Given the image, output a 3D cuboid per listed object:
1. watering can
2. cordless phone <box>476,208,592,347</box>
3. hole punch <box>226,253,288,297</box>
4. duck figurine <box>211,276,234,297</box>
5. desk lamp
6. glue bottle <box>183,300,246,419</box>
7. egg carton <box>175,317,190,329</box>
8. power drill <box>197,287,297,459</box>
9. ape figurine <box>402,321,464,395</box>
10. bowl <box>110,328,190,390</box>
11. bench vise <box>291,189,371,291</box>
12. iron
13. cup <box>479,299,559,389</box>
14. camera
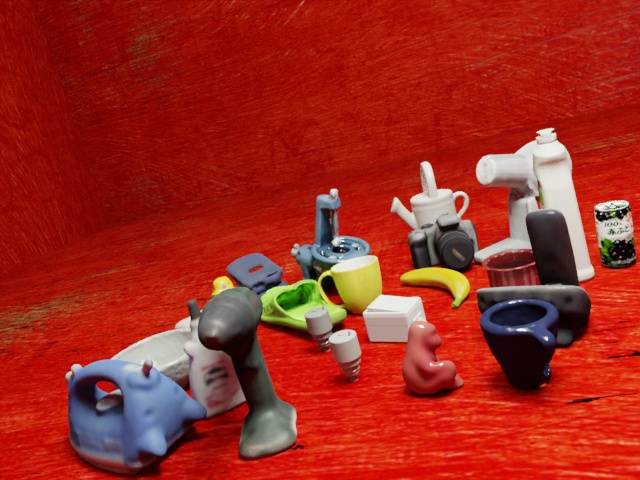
[{"bbox_3d":[0.255,-0.085,1.340,0.173,0.194,0.100,-19,14,-15],"label":"watering can"},{"bbox_3d":[0.288,0.046,0.796,0.147,0.185,0.094,-6,16,32],"label":"cordless phone"},{"bbox_3d":[-0.144,0.083,1.320,0.109,0.091,0.100,-26,17,-37],"label":"hole punch"},{"bbox_3d":[-0.202,0.120,1.245,0.077,0.086,0.105,-10,15,21],"label":"duck figurine"},{"bbox_3d":[0.391,-0.077,1.119,0.204,0.214,0.117,-21,15,-22],"label":"desk lamp"},{"bbox_3d":[-0.161,0.166,0.826,0.078,0.173,0.037,-21,15,-23],"label":"glue bottle"},{"bbox_3d":[-0.200,0.173,1.064,0.149,0.069,0.107,-1,20,46],"label":"egg carton"},{"bbox_3d":[-0.091,0.156,0.715,0.075,0.208,0.229,-15,14,-1],"label":"power drill"},{"bbox_3d":[0.139,0.149,0.745,0.076,0.092,0.078,-13,14,8],"label":"ape figurine"},{"bbox_3d":[-0.264,0.216,0.951,0.167,0.075,0.167,-14,14,4],"label":"bowl"},{"bbox_3d":[0.006,0.008,1.181,0.206,0.220,0.122,-8,16,28],"label":"bench vise"},{"bbox_3d":[-0.290,0.225,0.797,0.257,0.141,0.119,-6,16,32],"label":"iron"},{"bbox_3d":[0.250,0.133,0.683,0.092,0.095,0.117,-17,14,-7],"label":"cup"},{"bbox_3d":[0.254,0.007,1.170,0.143,0.101,0.137,-13,14,8],"label":"camera"}]
